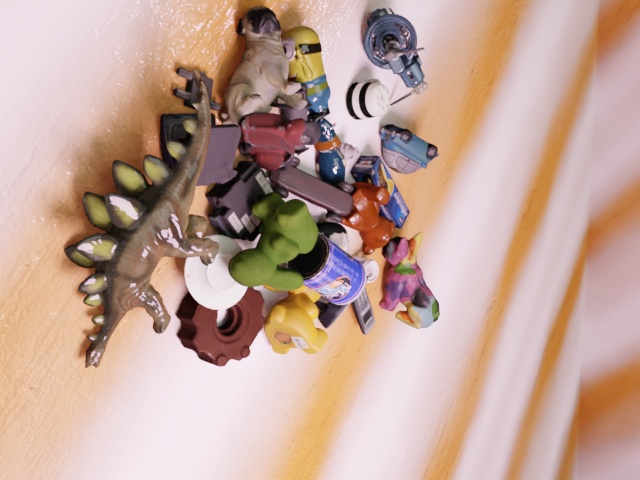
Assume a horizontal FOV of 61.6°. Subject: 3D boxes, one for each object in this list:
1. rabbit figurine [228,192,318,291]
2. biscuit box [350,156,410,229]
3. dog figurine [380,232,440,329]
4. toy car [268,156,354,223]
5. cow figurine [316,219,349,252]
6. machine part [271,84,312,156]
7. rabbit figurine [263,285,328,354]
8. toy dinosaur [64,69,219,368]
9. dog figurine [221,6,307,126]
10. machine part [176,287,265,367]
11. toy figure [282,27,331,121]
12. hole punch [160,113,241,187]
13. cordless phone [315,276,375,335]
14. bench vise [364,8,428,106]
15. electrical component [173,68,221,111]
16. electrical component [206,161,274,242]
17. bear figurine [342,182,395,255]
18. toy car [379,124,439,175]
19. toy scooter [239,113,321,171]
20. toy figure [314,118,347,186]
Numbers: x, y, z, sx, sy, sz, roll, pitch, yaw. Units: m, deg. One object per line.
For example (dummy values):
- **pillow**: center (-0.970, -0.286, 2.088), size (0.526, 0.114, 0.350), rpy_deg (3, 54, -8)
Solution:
- **rabbit figurine**: center (-0.093, 0.020, 0.962), size (0.170, 0.121, 0.158), rpy_deg (-46, 137, -22)
- **biscuit box**: center (0.151, -0.115, 1.316), size (0.059, 0.063, 0.202), rpy_deg (-57, 132, -24)
- **dog figurine**: center (0.233, 0.092, 1.362), size (0.108, 0.192, 0.219), rpy_deg (-17, 124, -39)
- **toy car**: center (-0.018, -0.105, 1.118), size (0.202, 0.053, 0.089), rpy_deg (22, 81, -25)
- **cow figurine**: center (-0.002, -0.004, 1.161), size (0.167, 0.068, 0.098), rpy_deg (9, 84, -51)
- **machine part**: center (-0.055, -0.239, 1.069), size (0.039, 0.084, 0.138), rpy_deg (-63, 151, -59)
- **rabbit figurine**: center (-0.054, 0.131, 1.114), size (0.162, 0.122, 0.173), rpy_deg (56, 42, -26)
- **toy dinosaur**: center (-0.255, -0.018, 0.817), size (0.198, 0.105, 0.471), rpy_deg (29, 88, -43)
- **dog figurine**: center (-0.129, -0.312, 0.976), size (0.172, 0.121, 0.190), rpy_deg (-24, 79, -9)
- **machine part**: center (-0.179, 0.144, 0.998), size (0.179, 0.056, 0.179), rpy_deg (-7, 100, -47)
- **toy figure**: center (-0.026, -0.331, 1.075), size (0.089, 0.082, 0.180), rpy_deg (-44, 123, -37)
- **hole punch**: center (-0.209, -0.156, 0.910), size (0.142, 0.092, 0.115), rpy_deg (-17, 134, -48)
- **cordless phone**: center (0.068, 0.174, 1.257), size (0.146, 0.089, 0.184), rpy_deg (-47, 132, -33)
- **bench vise**: center (0.176, -0.414, 1.223), size (0.241, 0.129, 0.223), rpy_deg (-73, 142, -62)
- **electrical component**: center (-0.209, -0.257, 0.927), size (0.094, 0.021, 0.063), rpy_deg (11, 87, -47)
- **electrical component**: center (-0.146, -0.065, 1.001), size (0.134, 0.058, 0.114), rpy_deg (-51, 128, -30)
- **bear figurine**: center (0.121, -0.039, 1.253), size (0.120, 0.132, 0.195), rpy_deg (-41, 123, -6)
- **toy car**: center (0.212, -0.217, 1.341), size (0.161, 0.109, 0.103), rpy_deg (17, 101, -39)
- **toy scooter**: center (-0.095, -0.180, 0.972), size (0.135, 0.184, 0.075), rpy_deg (5, 76, -28)
- **toy figure**: center (0.017, -0.190, 1.158), size (0.064, 0.058, 0.154), rpy_deg (-23, 118, -19)
